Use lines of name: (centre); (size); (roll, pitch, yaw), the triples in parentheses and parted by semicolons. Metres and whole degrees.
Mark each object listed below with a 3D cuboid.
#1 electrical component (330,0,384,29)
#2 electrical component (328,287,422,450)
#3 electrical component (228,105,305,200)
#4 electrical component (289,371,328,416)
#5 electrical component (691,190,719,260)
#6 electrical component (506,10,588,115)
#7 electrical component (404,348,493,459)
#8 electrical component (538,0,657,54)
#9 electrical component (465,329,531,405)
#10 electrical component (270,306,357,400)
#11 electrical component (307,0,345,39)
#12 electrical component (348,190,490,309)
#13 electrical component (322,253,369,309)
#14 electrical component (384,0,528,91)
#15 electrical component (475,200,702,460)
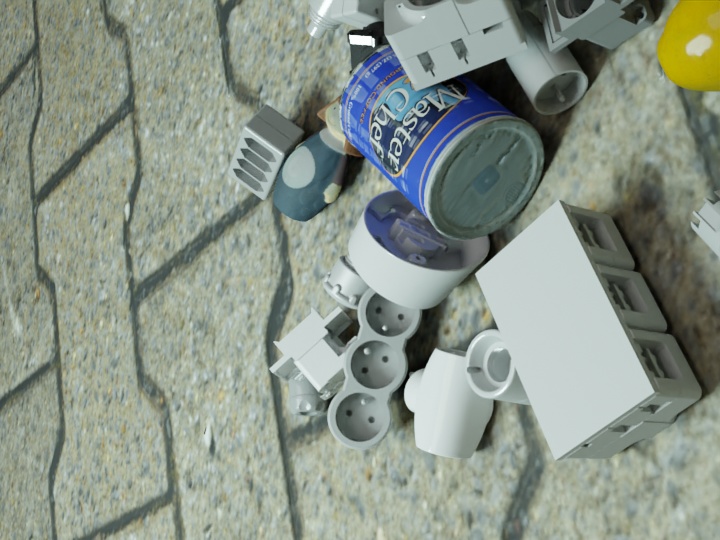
electrical component: (0.019, -0.263, 0.958); (0.076, 0.047, 0.083); (4, 86, 50)
electrical component: (0.013, 0.079, 0.894); (0.073, 0.052, 0.138); (74, -148, -84)
electrical component: (-0.081, -0.124, 1.042); (0.075, 0.047, 0.083); (-52, -3, -33)
electrical component: (-0.048, 0.100, 0.978); (0.035, 0.035, 0.061); (-25, 62, 45)
electrical component: (0.232, -0.023, 0.664); (0.040, 0.040, 0.046); (-59, 38, 25)
electrical component: (0.133, -0.160, 0.805); (0.043, 0.043, 0.081); (-48, 49, 33)
electrical component: (0.062, 0.099, 0.839); (0.079, 0.044, 0.077); (14, 93, 54)
electrical component: (0.169, -0.186, 0.751); (0.081, 0.064, 0.042); (-29, 61, 43)
electrical component: (0.110, 0.070, 0.785); (0.055, 0.047, 0.055); (-12, 74, 48)
electrical component: (-0.034, 0.075, 0.940); (0.081, 0.042, 0.063); (-42, 67, -1)
electrical component: (-0.029, -0.247, 1.016); (0.062, 0.048, 0.048); (-53, 47, 39)
electrical component: (0.043, -0.019, 0.846); (0.064, 0.099, 0.099); (-55, 46, 36)
electrical component: (0.000, 0.000, 0.933); (0.062, 0.048, 0.048); (-58, 44, 15)
electrical component: (0.068, -0.218, 0.810); (0.089, 0.061, 0.150); (-18, 44, 19)
electrical component: (0.153, 0.042, 0.727); (0.089, 0.062, 0.150); (-45, 51, 35)
